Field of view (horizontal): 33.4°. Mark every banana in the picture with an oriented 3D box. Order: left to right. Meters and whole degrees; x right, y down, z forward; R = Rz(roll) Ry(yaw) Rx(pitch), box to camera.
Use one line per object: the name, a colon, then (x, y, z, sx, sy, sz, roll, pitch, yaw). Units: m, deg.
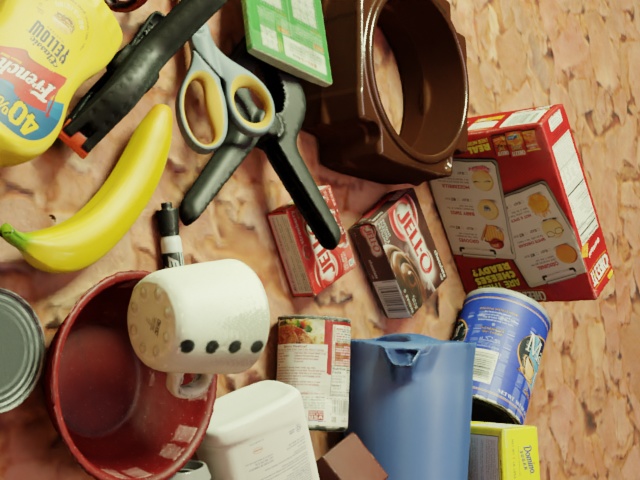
banana: (-0.163, -0.030, 0.811, 0.197, 0.037, 0.070, -52, 150, -45)

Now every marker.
marker: (-0.120, 0.029, 0.882, 0.020, 0.020, 0.121, -8, 92, -51)

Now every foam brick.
foam brick: (0.013, 0.221, 0.964, 0.053, 0.078, 0.051, 52, 41, 10)

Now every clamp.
clamp: (-0.145, -0.133, 0.830, 0.039, 0.120, 0.171, 44, 73, -15)
clamp: (-0.045, -0.092, 0.961, 0.164, 0.036, 0.210, 18, 65, -34)

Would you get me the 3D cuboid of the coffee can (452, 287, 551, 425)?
coffee can: (0.191, 0.139, 1.187, 0.102, 0.103, 0.140, 49, 51, -36)

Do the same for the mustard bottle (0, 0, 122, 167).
mustard bottle: (-0.219, -0.109, 0.746, 0.096, 0.058, 0.191, 46, 52, -30)

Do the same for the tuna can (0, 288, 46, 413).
tuna can: (-0.232, 0.076, 0.725, 0.085, 0.034, 0.086, 9, 78, -50)

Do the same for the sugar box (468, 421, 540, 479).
sugar box: (0.155, 0.230, 1.075, 0.048, 0.176, 0.093, 0, 84, -21)

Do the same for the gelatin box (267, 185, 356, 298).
gelatin box: (-0.007, 0.001, 1.018, 0.073, 0.030, 0.089, -33, 110, -48)

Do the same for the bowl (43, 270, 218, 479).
bowl: (-0.152, 0.104, 0.803, 0.161, 0.055, 0.162, 9, 78, -50)

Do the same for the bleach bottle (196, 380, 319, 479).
bleach bottle: (-0.041, 0.254, 0.915, 0.102, 0.068, 0.251, -20, 107, -33)

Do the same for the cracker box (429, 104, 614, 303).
cracker box: (0.219, -0.037, 1.197, 0.072, 0.164, 0.213, -40, 116, -43)

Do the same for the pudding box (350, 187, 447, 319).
pudding box: (0.084, 0.014, 1.122, 0.089, 0.039, 0.113, -41, 117, -46)

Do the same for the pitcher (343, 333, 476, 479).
pitcher: (0.085, 0.212, 1.039, 0.148, 0.145, 0.243, 4, 86, -38)

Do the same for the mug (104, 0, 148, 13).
mug: (-0.167, -0.227, 0.808, 0.093, 0.082, 0.117, -47, 121, -43)

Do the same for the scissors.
scissors: (-0.086, -0.170, 0.918, 0.096, 0.016, 0.202, 4, 76, -24)

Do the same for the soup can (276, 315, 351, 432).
soup can: (-0.007, 0.122, 0.972, 0.068, 0.069, 0.102, 13, 76, -50)
